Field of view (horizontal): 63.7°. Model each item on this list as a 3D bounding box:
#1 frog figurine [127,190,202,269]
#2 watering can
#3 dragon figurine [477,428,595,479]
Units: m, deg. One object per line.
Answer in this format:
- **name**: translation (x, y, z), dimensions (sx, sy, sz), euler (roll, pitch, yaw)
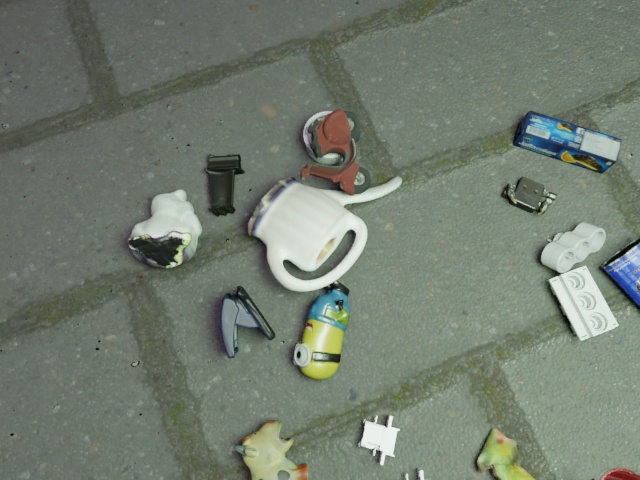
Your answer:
- **frog figurine**: translation (-0.309, -0.023, 1.036), dimensions (0.137, 0.120, 0.163), euler (-19, 36, 3)
- **watering can**: translation (0.003, -0.052, 1.035), dimensions (0.225, 0.101, 0.354), euler (32, 60, 13)
- **dragon figurine**: translation (0.367, 0.525, 0.844), dimensions (0.242, 0.120, 0.417), euler (-14, 69, 14)
